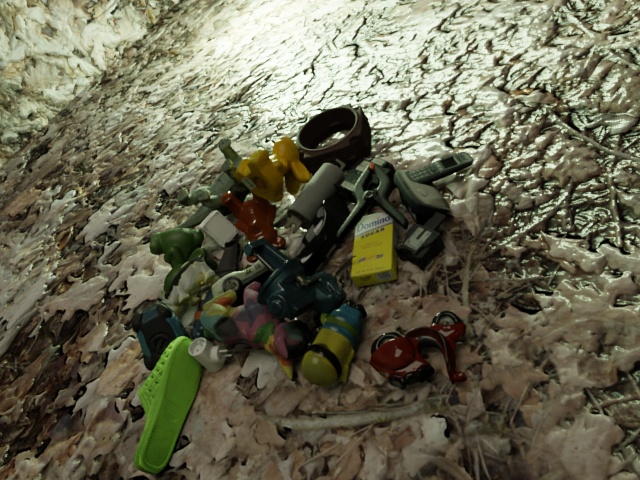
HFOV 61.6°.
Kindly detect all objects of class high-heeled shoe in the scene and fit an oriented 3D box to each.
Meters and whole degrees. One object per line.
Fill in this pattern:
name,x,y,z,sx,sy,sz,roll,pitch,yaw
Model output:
high-heeled shoe,-0.003,-0.004,1.281,0.145,0.086,0.249,-51,7,32

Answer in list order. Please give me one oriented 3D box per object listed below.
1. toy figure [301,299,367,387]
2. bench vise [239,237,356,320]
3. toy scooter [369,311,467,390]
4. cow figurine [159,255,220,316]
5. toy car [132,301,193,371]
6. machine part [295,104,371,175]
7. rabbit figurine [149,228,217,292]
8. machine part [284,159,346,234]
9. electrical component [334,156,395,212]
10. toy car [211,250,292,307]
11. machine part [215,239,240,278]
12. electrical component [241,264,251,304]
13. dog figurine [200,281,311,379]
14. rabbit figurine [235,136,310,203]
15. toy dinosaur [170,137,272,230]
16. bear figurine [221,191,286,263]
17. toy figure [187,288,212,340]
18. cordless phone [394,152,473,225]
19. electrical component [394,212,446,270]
toy figure,0.026,0.194,1.032,0.082,0.089,0.180,6,56,44
bench vise,-0.065,0.069,1.108,0.241,0.128,0.223,41,40,18
toy scooter,0.183,0.207,0.938,0.184,0.075,0.135,-24,43,2
cow figurine,-0.330,0.114,1.296,0.167,0.068,0.098,-41,66,-4
toy car,-0.356,0.221,1.222,0.109,0.161,0.103,-27,-1,-8
machine part,0.035,-0.277,1.483,0.201,0.087,0.201,-14,43,20
rabbit figurine,-0.350,0.065,1.392,0.159,0.121,0.170,-11,61,11
machine part,-0.006,-0.111,1.355,0.079,0.079,0.243,15,58,40
electrical component,0.121,-0.144,1.323,0.134,0.058,0.115,-43,45,-12
toy car,-0.151,0.086,1.215,0.202,0.073,0.056,-30,61,-21
machine part,-0.233,0.060,1.359,0.084,0.039,0.139,-15,45,26
electrical component,-0.170,0.104,1.277,0.078,0.045,0.102,9,53,2
dog figurine,-0.128,0.196,1.103,0.191,0.108,0.219,-21,42,-19
rabbit figurine,-0.100,-0.186,1.339,0.122,0.162,0.173,-40,17,52
toy dinosaur,-0.253,-0.138,1.489,0.405,0.192,0.131,-43,51,12
bear figurine,-0.166,-0.045,1.354,0.120,0.131,0.196,-26,36,5
toy figure,-0.256,0.172,1.248,0.064,0.057,0.154,12,53,16
cordless phone,0.270,-0.123,1.196,0.184,0.088,0.147,-25,42,2
electrical component,0.221,-0.002,1.132,0.075,0.047,0.119,25,66,43
